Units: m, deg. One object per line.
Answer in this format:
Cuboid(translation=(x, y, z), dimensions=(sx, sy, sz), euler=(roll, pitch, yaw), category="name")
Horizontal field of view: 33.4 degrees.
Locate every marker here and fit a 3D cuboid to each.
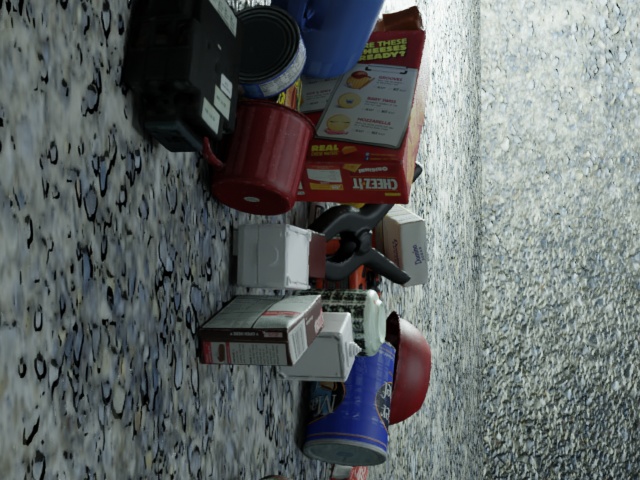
Cuboid(translation=(-0.009, 0.002, 1.308), dimensions=(0.020, 0.020, 0.121), euler=(58, 35, -63), category="marker")

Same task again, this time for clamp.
Cuboid(translation=(0.048, -0.013, 1.285), dimensions=(0.209, 0.036, 0.165), euler=(-8, 113, -43), category="clamp")

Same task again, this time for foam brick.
Cuboid(translation=(-0.028, 0.016, 1.172), dimensions=(0.078, 0.053, 0.051), euler=(14, 77, -73), category="foam brick")

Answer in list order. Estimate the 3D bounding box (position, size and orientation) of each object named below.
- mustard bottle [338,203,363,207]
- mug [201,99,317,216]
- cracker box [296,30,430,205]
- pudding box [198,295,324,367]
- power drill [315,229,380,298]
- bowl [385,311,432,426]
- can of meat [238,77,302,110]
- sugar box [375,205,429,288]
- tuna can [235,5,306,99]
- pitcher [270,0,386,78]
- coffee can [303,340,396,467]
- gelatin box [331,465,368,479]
Cuboid(translation=(0.033, -0.098, 1.314), dimensions=(0.191, 0.096, 0.058), euler=(74, 20, -45), category="mustard bottle")
Cuboid(translation=(-0.064, -0.079, 0.994), dimensions=(0.117, 0.093, 0.081), euler=(29, 63, -38), category="mug")
Cuboid(translation=(0.028, -0.136, 1.168), dimensions=(0.072, 0.164, 0.213), euler=(76, 21, -47), category="cracker box")
Cuboid(translation=(-0.053, 0.083, 1.006), dimensions=(0.113, 0.090, 0.039), euler=(-39, 126, -70), category="pudding box")
Cuboid(translation=(0.041, 0.065, 1.423), dimensions=(0.187, 0.057, 0.184), euler=(-4, 90, -78), category="power drill")
Cuboid(translation=(0.110, 0.178, 1.418), dimensions=(0.162, 0.055, 0.162), euler=(-171, -89, -83), category="bowl")
Cuboid(translation=(-0.055, -0.149, 1.069), dimensions=(0.084, 0.057, 0.102), euler=(65, 29, -62), category="can of meat")
Cuboid(translation=(0.101, -0.003, 1.506), dimensions=(0.176, 0.048, 0.093), euler=(-143, -135, -65), category="sugar box")
Cuboid(translation=(-0.057, -0.176, 1.003), dimensions=(0.033, 0.086, 0.086), euler=(61, 32, -64), category="tuna can")
Cuboid(translation=(0.013, -0.273, 1.069), dimensions=(0.243, 0.149, 0.145), euler=(112, -37, -53), category="pitcher")
Cuboid(translation=(0.037, 0.197, 1.314), dimensions=(0.102, 0.103, 0.140), euler=(62, 32, -60), category="coffee can")
Cuboid(translation=(0.042, 0.324, 1.471), dimensions=(0.089, 0.030, 0.073), euler=(-67, 153, -55), category="gelatin box")
